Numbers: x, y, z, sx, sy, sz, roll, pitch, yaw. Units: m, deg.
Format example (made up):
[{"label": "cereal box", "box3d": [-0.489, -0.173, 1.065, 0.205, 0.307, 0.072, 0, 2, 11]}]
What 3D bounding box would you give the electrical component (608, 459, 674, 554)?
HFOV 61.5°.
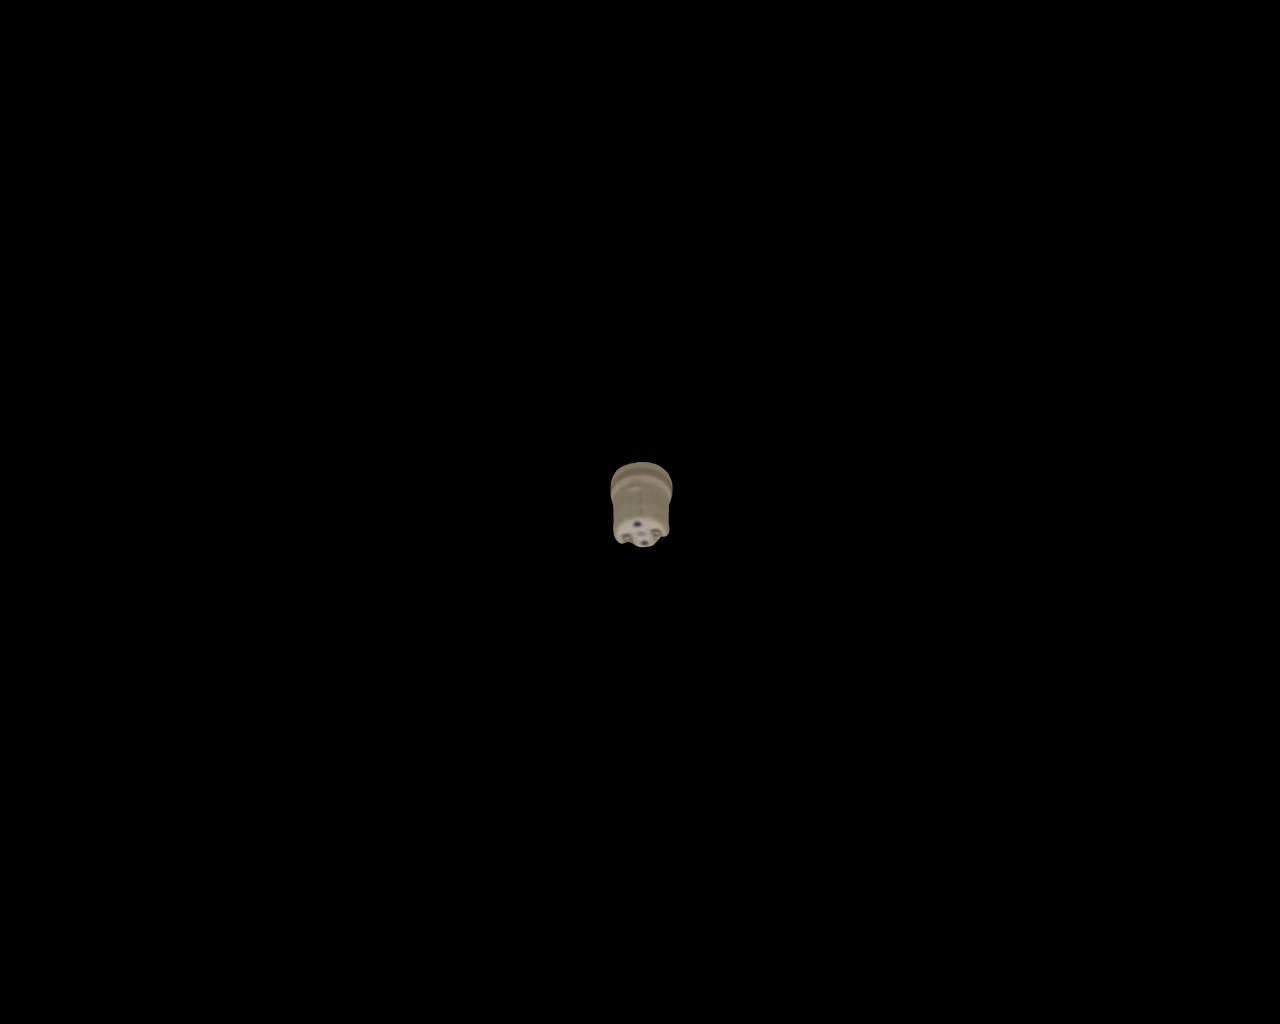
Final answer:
[{"label": "electrical component", "box3d": [0.001, -0.003, 0.650, 0.040, 0.040, 0.046, 0, 44, 0]}]
